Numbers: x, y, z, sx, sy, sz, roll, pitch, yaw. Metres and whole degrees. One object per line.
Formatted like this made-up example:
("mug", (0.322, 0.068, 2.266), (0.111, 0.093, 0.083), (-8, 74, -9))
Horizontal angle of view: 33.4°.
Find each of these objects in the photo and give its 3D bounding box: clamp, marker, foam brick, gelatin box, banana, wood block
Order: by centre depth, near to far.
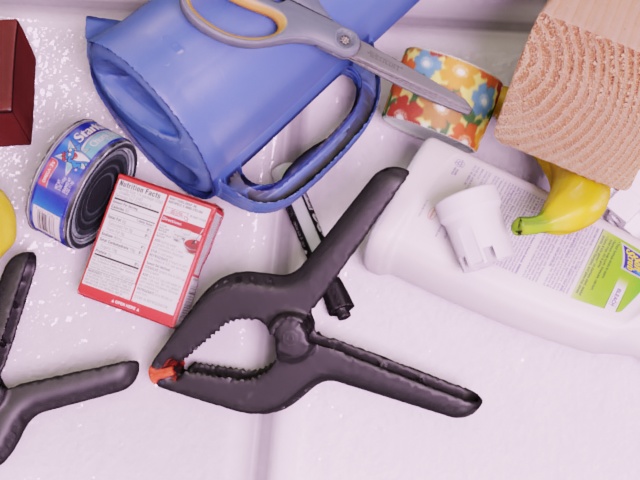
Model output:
("clamp", (-0.013, 0.048, 0.685), (0.210, 0.036, 0.164), (-10, 96, 12))
("wood block", (0.193, -0.130, 0.702), (0.091, 0.090, 0.205), (24, 38, 11))
("clamp", (-0.218, 0.090, 0.703), (0.171, 0.039, 0.120), (-34, 69, -11))
("banana", (0.153, -0.055, 0.707), (0.069, 0.037, 0.197), (19, 29, -8))
("gelatin box", (-0.115, 0.008, 0.728), (0.073, 0.030, 0.089), (18, 86, 9))
("marker", (-0.005, 0.001, 0.744), (0.020, 0.020, 0.121), (-20, 69, -6))
("foam brick", (-0.241, -0.114, 0.781), (0.053, 0.051, 0.078), (-3, 68, 1))

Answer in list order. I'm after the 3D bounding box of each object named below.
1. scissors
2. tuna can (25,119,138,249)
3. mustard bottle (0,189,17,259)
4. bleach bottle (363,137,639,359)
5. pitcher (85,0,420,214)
("scissors", (0.010, -0.147, 0.690), (0.201, 0.016, 0.096), (11, 74, -14))
("tuna can", (-0.161, -0.037, 0.729), (0.034, 0.086, 0.086), (28, 71, 10))
("mustard bottle", (-0.301, -0.051, 0.733), (0.192, 0.096, 0.058), (31, 72, 14))
("bleach bottle", (0.161, 0.029, 0.704), (0.251, 0.068, 0.102), (27, 68, 10))
("pitcher", (-0.029, -0.143, 0.752), (0.242, 0.149, 0.145), (-42, 38, -17))
